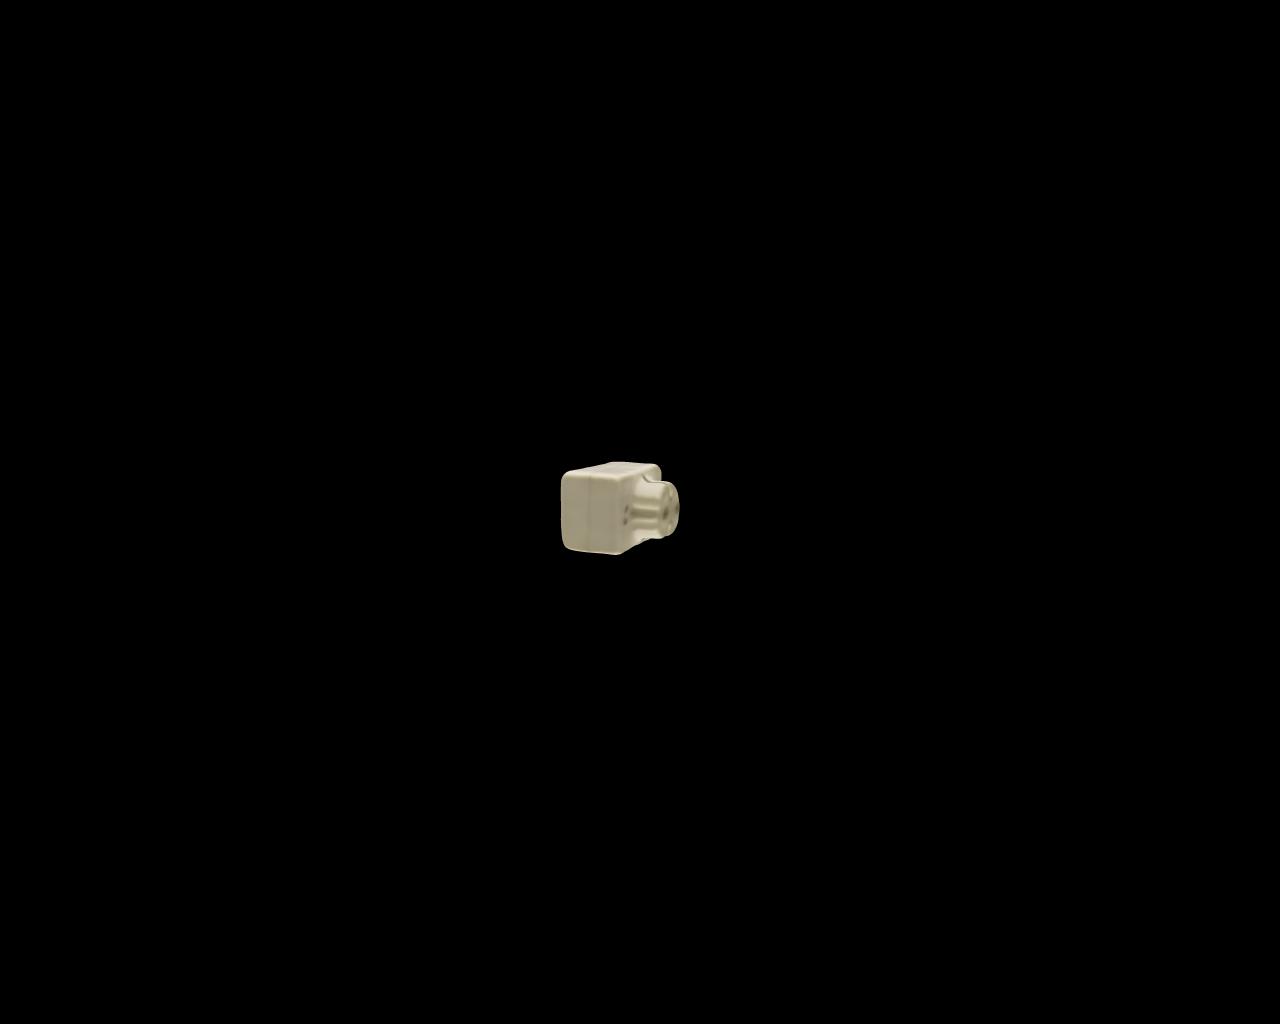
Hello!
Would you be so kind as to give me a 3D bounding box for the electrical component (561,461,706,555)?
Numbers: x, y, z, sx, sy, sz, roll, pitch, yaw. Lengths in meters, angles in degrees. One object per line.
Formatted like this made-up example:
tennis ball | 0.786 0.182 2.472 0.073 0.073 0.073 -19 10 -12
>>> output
electrical component | 0.001 -0.003 0.650 0.077 0.047 0.066 4 10 23
